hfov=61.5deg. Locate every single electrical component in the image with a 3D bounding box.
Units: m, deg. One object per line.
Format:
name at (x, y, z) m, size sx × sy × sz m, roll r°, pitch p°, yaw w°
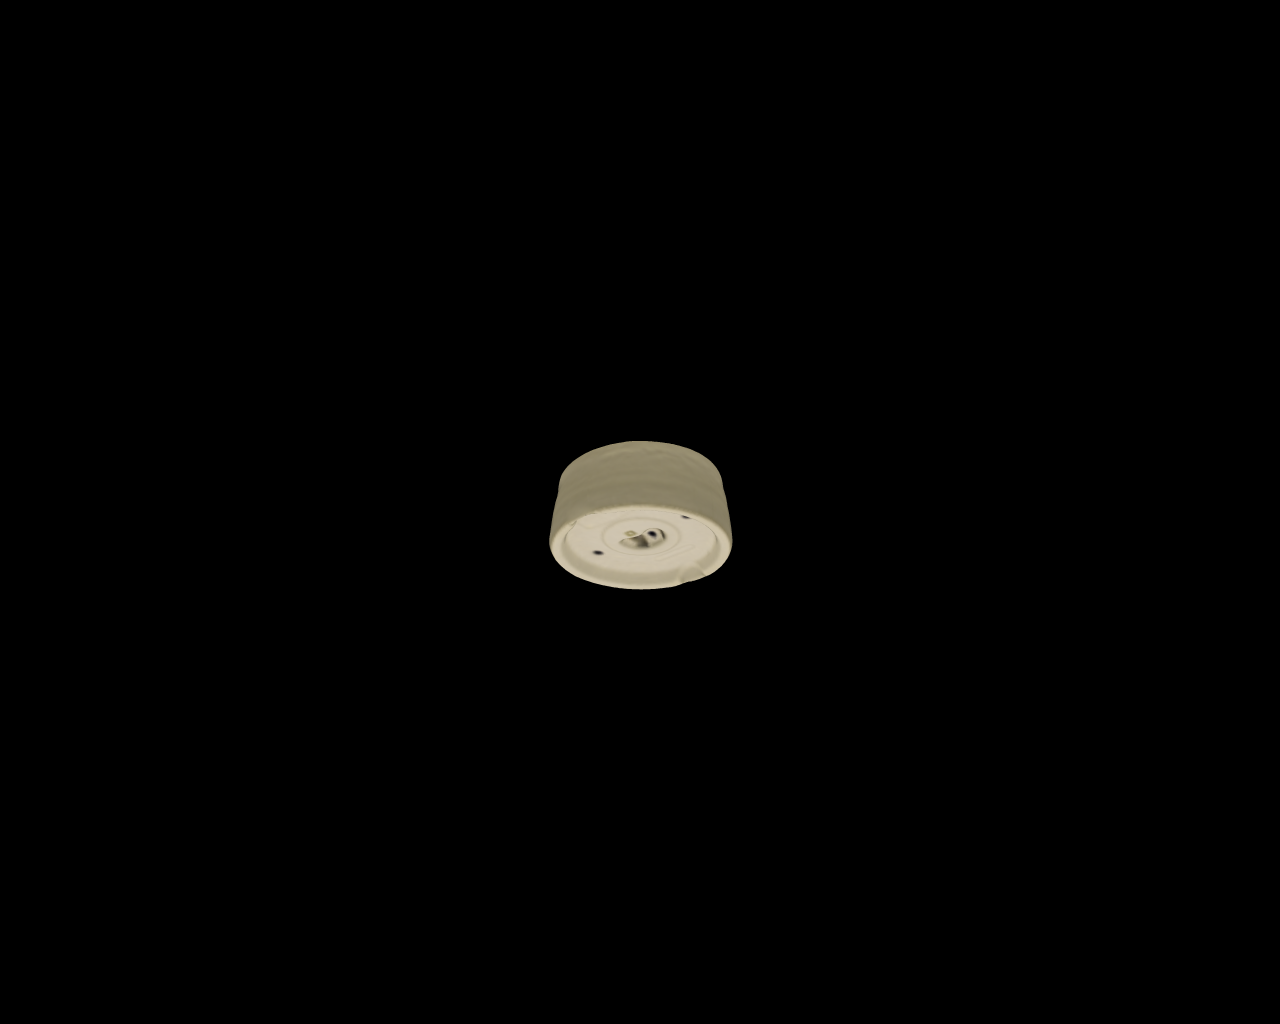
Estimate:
electrical component at (0.001, -0.003, 0.650) m, size 0.108 × 0.060 × 0.108 m, roll 0°, pitch -30°, yaw 0°
